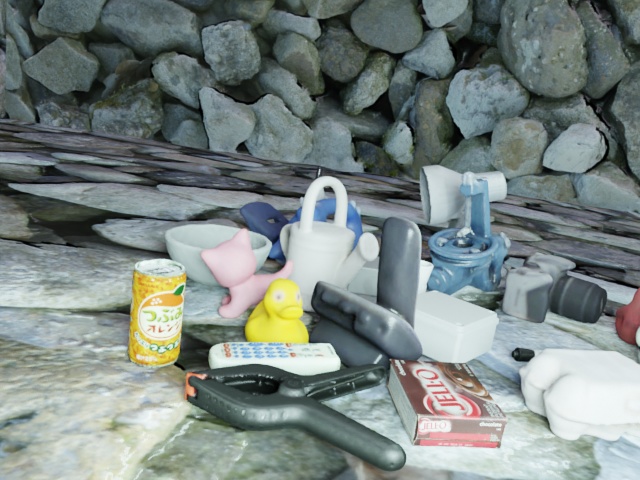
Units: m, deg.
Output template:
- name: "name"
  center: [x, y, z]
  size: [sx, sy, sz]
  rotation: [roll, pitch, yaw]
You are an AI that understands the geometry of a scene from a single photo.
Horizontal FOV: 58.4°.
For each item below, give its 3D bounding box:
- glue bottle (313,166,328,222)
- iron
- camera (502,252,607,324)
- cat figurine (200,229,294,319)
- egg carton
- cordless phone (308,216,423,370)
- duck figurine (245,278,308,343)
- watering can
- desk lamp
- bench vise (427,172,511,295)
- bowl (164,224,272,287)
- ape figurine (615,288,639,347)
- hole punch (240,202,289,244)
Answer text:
- name: "glue bottle"
  center: [-0.010, -0.065, 1.177]
  size: [0.037, 0.173, 0.078]
  rotation: [16, 15, 30]
- name: "iron"
  center: [0.023, -0.015, 1.058]
  size: [0.118, 0.141, 0.259]
  rotation: [16, 15, 31]
- name: "camera"
  center: [0.398, 0.083, 0.960]
  size: [0.136, 0.101, 0.144]
  rotation: [19, 17, 39]
- name: "cat figurine"
  center: [-0.097, 0.046, 0.777]
  size: [0.128, 0.118, 0.067]
  rotation: [7, 13, -5]
- name: "egg carton"
  center: [0.298, 0.166, 0.616]
  size: [0.150, 0.069, 0.107]
  rotation: [5, 14, -15]
- name: "cordless phone"
  center: [0.061, 0.054, 0.689]
  size: [0.147, 0.185, 0.094]
  rotation: [20, 18, 41]
- name: "duck figurine"
  center: [-0.049, 0.087, 0.700]
  size: [0.078, 0.086, 0.104]
  rotation: [2, 15, -26]
- name: "watering can"
  center: [0.009, 0.003, 0.856]
  size: [0.172, 0.194, 0.101]
  rotation: [13, 14, 18]
- name: "desk lamp"
  center: [0.295, -0.045, 1.192]
  size: [0.203, 0.213, 0.118]
  rotation: [8, 13, -2]
- name: "bench vise"
  center: [0.274, -0.015, 1.040]
  size: [0.121, 0.220, 0.208]
  rotation: [16, 15, 29]
- name: "bowl"
  center: [-0.161, 0.030, 0.900]
  size: [0.167, 0.075, 0.167]
  rotation: [8, 13, -2]
- name: "ape figurine"
  center: [0.508, 0.118, 0.902]
  size: [0.076, 0.092, 0.077]
  rotation: [-2, 17, -37]
- name: "hole punch"
  center: [-0.098, -0.022, 1.123]
  size: [0.100, 0.091, 0.109]
  rotation: [15, 15, 26]
